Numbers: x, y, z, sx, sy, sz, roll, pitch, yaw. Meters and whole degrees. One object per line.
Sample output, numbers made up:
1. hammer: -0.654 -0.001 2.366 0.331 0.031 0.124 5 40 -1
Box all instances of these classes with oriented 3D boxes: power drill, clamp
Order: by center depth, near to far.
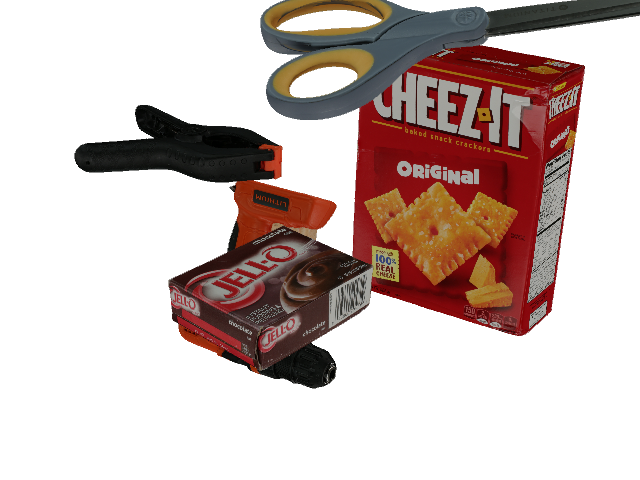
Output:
1. clamp: -0.119 -0.075 0.908 0.172 0.039 0.120 13 36 26
2. power drill: -0.046 0.041 1.075 0.185 0.187 0.057 17 1 27

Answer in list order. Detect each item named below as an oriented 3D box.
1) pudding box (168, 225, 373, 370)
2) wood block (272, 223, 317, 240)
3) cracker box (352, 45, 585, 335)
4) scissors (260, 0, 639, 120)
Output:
1. pudding box: -0.033 0.036 0.731 0.090 0.039 0.113 25 35 37
2. wood block: -0.060 0.049 1.460 0.090 0.206 0.090 9 22 5
3. cracker box: 0.111 -0.046 0.862 0.164 0.214 0.072 17 29 30
4. scissors: 0.059 -0.090 0.513 0.202 0.096 0.016 7 -38 21
